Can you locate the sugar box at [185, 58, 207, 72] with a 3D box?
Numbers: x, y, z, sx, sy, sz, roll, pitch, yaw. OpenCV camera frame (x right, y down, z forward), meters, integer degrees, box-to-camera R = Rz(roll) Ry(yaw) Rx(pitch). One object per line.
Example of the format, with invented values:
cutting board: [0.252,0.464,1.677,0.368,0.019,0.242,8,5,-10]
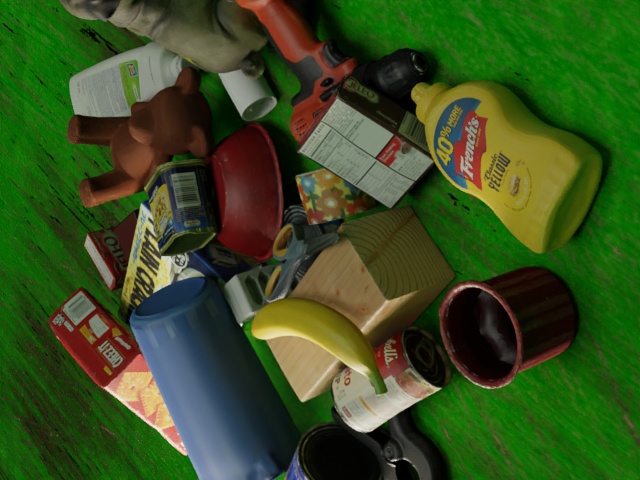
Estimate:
sugar box: [-0.161,-0.269,1.245,0.176,0.048,0.093,34,127,40]

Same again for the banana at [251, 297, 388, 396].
banana: [-0.010,0.090,1.027,0.198,0.037,0.070,21,116,49]

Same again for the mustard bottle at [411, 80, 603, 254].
mustard bottle: [0.144,-0.079,0.896,0.192,0.058,0.096,45,136,36]

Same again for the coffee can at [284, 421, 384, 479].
coffee can: [0.006,0.284,1.179,0.103,0.102,0.140,49,137,31]

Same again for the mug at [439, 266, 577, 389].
mug: [0.155,0.068,0.915,0.117,0.081,0.093,13,113,50]

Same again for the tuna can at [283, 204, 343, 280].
tuna can: [-0.008,0.001,1.150,0.086,0.033,0.086,24,121,47]

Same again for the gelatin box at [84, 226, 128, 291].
gelatin box: [-0.275,0.022,1.484,0.089,0.073,0.030,55,140,26]

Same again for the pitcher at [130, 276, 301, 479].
pitcher: [-0.127,0.167,1.239,0.149,0.144,0.243,-16,109,24]

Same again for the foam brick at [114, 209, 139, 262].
foam brick: [-0.233,-0.010,1.433,0.078,0.052,0.051,-31,77,53]

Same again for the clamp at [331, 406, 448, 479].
clamp: [0.075,0.216,1.114,0.120,0.039,0.171,-44,64,49]

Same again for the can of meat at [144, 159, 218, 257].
can of meat: [-0.156,-0.034,1.199,0.102,0.057,0.084,143,117,-64]

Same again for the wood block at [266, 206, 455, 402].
wood block: [0.033,0.067,1.072,0.090,0.090,0.206,59,142,21]

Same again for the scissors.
scissors: [-0.022,0.027,1.056,0.202,0.016,0.096,-153,81,-74]

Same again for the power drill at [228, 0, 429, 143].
power drill: [0.003,-0.194,1.016,0.185,0.057,0.187,-24,95,48]

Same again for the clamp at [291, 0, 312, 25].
clamp: [-0.023,-0.301,1.056,0.164,0.036,0.210,62,145,13]

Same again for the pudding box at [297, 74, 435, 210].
pudding box: [0.047,-0.089,0.991,0.113,0.039,0.090,33,141,-7]

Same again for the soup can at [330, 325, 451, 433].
soup can: [0.068,0.137,1.044,0.102,0.068,0.068,-38,71,31]

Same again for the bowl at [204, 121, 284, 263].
bowl: [-0.095,-0.052,1.199,0.162,0.055,0.162,175,90,-66]

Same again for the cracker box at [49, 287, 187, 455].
cracker box: [-0.247,0.177,1.413,0.164,0.072,0.213,38,168,40]

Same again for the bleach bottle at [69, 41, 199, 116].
bleach bottle: [-0.229,-0.190,1.355,0.251,0.067,0.102,-5,103,51]
